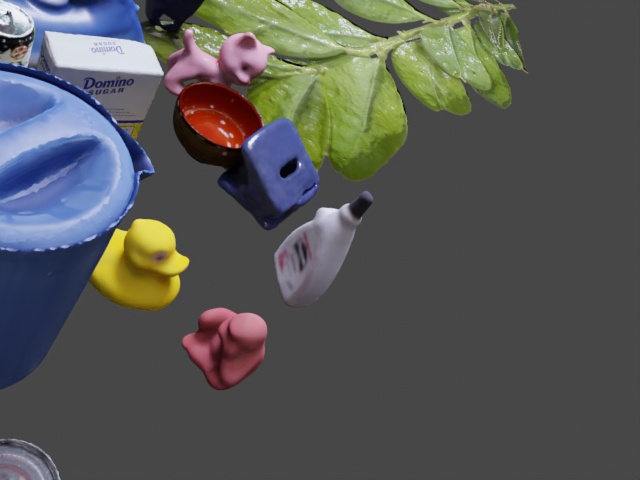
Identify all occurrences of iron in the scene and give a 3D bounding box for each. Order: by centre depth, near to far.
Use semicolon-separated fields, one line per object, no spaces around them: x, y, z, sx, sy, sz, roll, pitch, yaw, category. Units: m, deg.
-0.299;-0.277;0.640;0.259;0.141;0.118;-10;63;-41;iron

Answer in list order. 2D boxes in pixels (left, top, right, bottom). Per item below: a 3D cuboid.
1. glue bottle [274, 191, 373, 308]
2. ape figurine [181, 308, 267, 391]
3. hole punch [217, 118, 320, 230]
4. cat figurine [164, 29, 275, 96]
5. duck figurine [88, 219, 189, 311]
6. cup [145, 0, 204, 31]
0.006;0.002;0.615;0.037;0.173;0.078;2;55;-35;glue bottle
-0.080;0.096;0.536;0.076;0.092;0.077;18;47;-24;ape figurine
-0.051;-0.083;0.704;0.101;0.091;0.109;43;42;1;hole punch
-0.126;-0.237;0.753;0.128;0.117;0.067;12;50;-29;cat figurine
-0.172;0.012;0.541;0.105;0.086;0.077;34;43;-9;duck figurine
-0.211;-0.333;0.786;0.092;0.094;0.118;41;42;-1;cup
